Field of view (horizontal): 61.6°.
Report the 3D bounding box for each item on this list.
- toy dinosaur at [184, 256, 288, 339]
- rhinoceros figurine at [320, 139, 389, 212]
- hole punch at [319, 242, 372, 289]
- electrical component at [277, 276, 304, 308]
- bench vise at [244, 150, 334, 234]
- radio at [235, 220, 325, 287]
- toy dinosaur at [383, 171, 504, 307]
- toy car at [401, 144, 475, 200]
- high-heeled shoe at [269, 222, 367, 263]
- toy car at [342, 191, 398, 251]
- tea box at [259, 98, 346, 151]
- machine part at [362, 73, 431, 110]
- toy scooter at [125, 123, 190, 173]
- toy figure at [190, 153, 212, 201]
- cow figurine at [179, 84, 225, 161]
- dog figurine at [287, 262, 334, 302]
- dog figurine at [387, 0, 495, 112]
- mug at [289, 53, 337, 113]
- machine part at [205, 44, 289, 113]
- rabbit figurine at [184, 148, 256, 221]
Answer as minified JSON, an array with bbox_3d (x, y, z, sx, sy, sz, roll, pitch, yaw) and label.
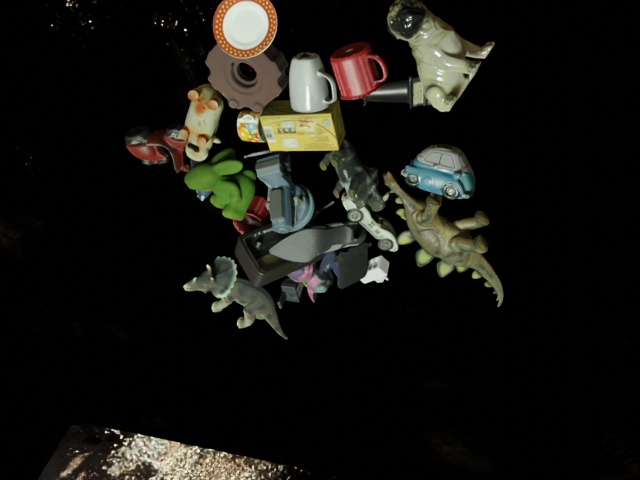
[{"bbox_3d":[-0.232,0.184,1.722,0.405,0.131,0.192,28,140,-18],"label":"toy dinosaur"},{"bbox_3d":[0.084,-0.142,1.242,0.190,0.112,0.073,54,153,-16],"label":"rhinoceros figurine"},{"bbox_3d":[0.064,0.051,1.445,0.092,0.142,0.115,33,131,42],"label":"hole punch"},{"bbox_3d":[-0.086,0.151,1.615,0.048,0.119,0.074,5,134,18],"label":"electrical component"},{"bbox_3d":[-0.071,-0.111,1.309,0.129,0.223,0.240,-23,158,20],"label":"bench vise"},{"bbox_3d":[-0.097,0.019,1.385,0.131,0.229,0.073,54,143,20],"label":"radio"},{"bbox_3d":[0.317,0.003,1.306,0.471,0.105,0.198,41,144,-9],"label":"toy dinosaur"},{"bbox_3d":[0.265,-0.156,1.162,0.162,0.109,0.102,21,117,17],"label":"toy car"},{"bbox_3d":[-0.003,-0.004,1.362,0.249,0.145,0.086,-5,102,1],"label":"high-heeled shoe"},{"bbox_3d":[0.130,-0.047,1.341,0.056,0.073,0.201,-40,114,22],"label":"toy car"},{"bbox_3d":[-0.037,-0.254,1.192,0.170,0.068,0.098,3,137,18],"label":"tea box"},{"bbox_3d":[0.154,-0.297,1.087,0.139,0.039,0.084,-3,143,13],"label":"machine part"},{"bbox_3d":[-0.400,-0.226,1.370,0.184,0.075,0.135,-2,134,18],"label":"toy scooter"},{"bbox_3d":[-0.304,-0.167,1.403,0.058,0.064,0.154,4,137,0],"label":"toy figure"},{"bbox_3d":[-0.273,-0.270,1.250,0.085,0.127,0.194,22,125,-2],"label":"cow figurine"},{"bbox_3d":[-0.067,0.085,1.549,0.192,0.108,0.219,-6,135,26],"label":"dog figurine"},{"bbox_3d":[0.196,-0.340,0.996,0.191,0.121,0.172,34,135,6],"label":"dog figurine"},{"bbox_3d":[-0.017,-0.322,1.096,0.110,0.081,0.107,22,135,37],"label":"mug"},{"bbox_3d":[-0.155,-0.358,1.140,0.179,0.056,0.179,11,137,11],"label":"machine part"},{"bbox_3d":[-0.245,-0.143,1.332,0.170,0.121,0.159,21,114,-43],"label":"rabbit figurine"}]
